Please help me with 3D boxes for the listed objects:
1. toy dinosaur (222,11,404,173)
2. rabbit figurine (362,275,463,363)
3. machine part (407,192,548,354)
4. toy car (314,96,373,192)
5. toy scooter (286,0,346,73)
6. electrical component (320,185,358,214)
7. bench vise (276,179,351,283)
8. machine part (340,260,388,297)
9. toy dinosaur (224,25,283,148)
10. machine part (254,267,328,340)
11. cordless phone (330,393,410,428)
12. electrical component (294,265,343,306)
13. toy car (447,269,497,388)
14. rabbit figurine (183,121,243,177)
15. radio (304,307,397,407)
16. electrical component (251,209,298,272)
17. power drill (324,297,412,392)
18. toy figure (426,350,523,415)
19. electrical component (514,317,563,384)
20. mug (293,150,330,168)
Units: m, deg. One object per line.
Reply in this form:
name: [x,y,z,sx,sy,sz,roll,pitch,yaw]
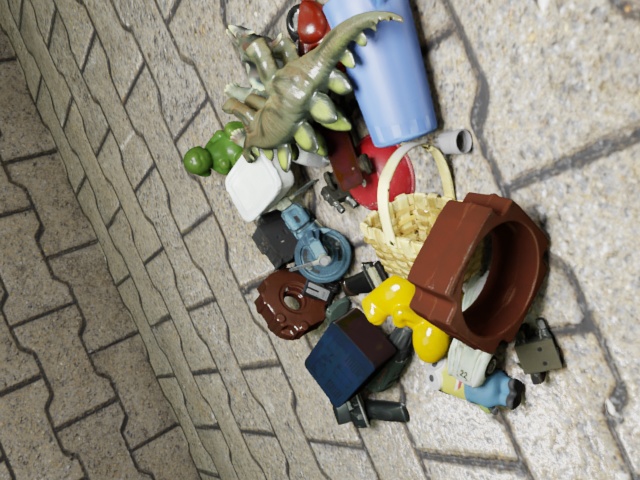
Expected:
toy dinosaur: [-0.036,-0.238,0.887,0.198,0.105,0.471,53,145,5]
rabbit figurine: [0.190,0.137,0.993,0.162,0.122,0.173,-40,68,35]
machine part: [0.231,0.048,0.782,0.087,0.200,0.201,23,82,52]
toy car: [0.036,-0.173,0.983,0.053,0.089,0.202,43,-154,-60]
toy scooter: [0.010,-0.346,0.975,0.135,0.075,0.183,2,97,25]
electrical component: [0.033,-0.095,1.099,0.094,0.063,0.021,52,142,21]
bench vise: [-0.012,0.002,1.124,0.241,0.129,0.223,-109,-6,-80]
machine part: [0.097,0.089,1.145,0.084,0.039,0.139,57,142,-2]
toy dinosaur: [-0.094,-0.256,1.135,0.192,0.131,0.404,18,131,41]
machine part: [-0.065,0.146,1.274,0.179,0.179,0.056,53,139,17]
cordless phone: [0.115,0.369,1.261,0.184,0.089,0.146,-13,98,43]
electrical component: [-0.012,0.095,1.241,0.119,0.048,0.074,26,134,3]
toy car: [0.269,0.148,0.905,0.074,0.056,0.201,22,105,45]
rabbit figurine: [-0.268,-0.213,1.326,0.159,0.170,0.121,-4,106,52]
radio: [0.056,0.251,1.137,0.131,0.073,0.229,49,141,18]
electrical component: [-0.091,-0.005,1.265,0.134,0.115,0.058,55,141,12]
power drill: [0.107,0.211,1.175,0.208,0.086,0.231,32,135,28]
toy figure: [0.276,0.259,0.974,0.180,0.082,0.089,6,146,42]
electrical component: [0.348,0.180,0.873,0.078,0.045,0.102,-27,90,26]
mug: [-0.005,-0.203,1.075,0.110,0.081,0.107,28,117,43]
